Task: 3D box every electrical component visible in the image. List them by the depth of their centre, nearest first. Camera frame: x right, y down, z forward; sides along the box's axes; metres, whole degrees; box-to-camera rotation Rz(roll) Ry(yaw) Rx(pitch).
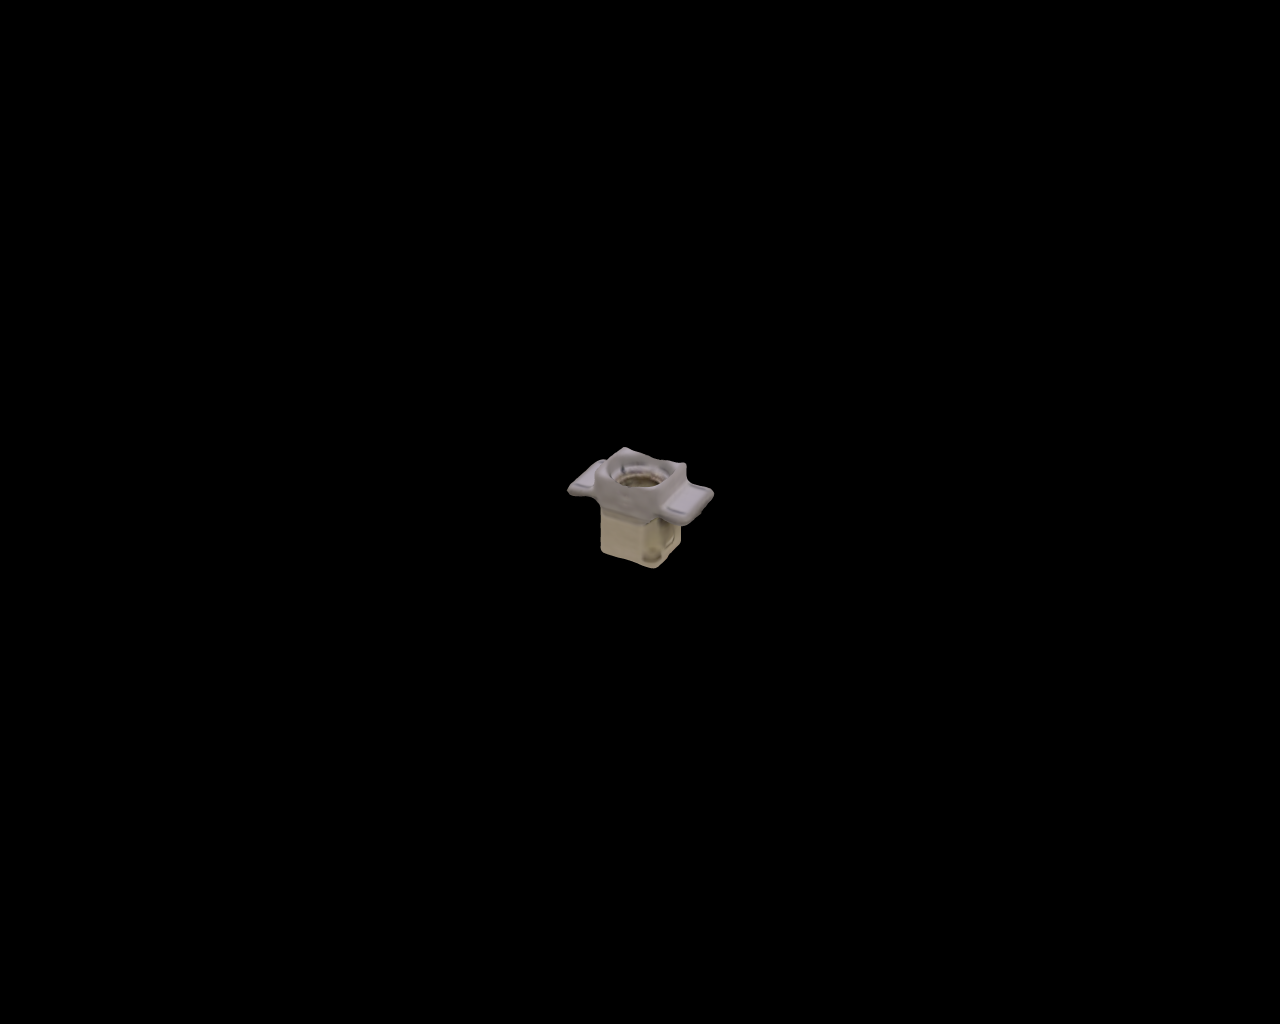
[{"bbox_3d":[0.001,-0.003,0.650,0.081,0.063,0.042,17,36,24],"label":"electrical component"}]
